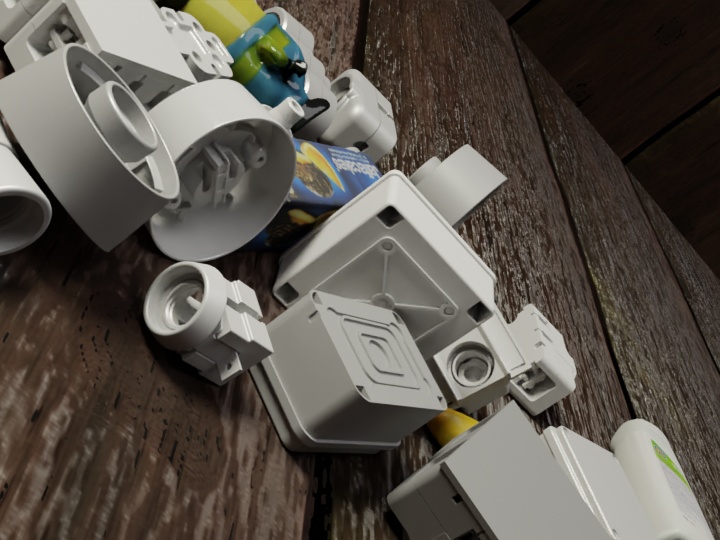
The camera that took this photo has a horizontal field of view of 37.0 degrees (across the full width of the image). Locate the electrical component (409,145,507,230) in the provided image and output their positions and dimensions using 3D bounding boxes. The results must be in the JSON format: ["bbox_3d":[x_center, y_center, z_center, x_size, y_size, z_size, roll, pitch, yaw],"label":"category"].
[{"bbox_3d":[0.074,-0.068,0.978,0.060,0.108,0.108,48,20,4],"label":"electrical component"}]

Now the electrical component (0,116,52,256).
[{"bbox_3d":[-0.172,-0.044,0.490,0.044,0.044,0.065,22,31,-54],"label":"electrical component"}]

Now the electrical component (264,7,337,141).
[{"bbox_3d":[-0.051,-0.160,0.930,0.074,0.052,0.138,33,28,-43],"label":"electrical component"}]

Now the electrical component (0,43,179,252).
[{"bbox_3d":[-0.137,-0.060,0.534,0.099,0.064,0.099,56,11,-16],"label":"electrical component"}]

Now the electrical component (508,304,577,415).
[{"bbox_3d":[0.162,0.084,0.992,0.056,0.050,0.089,44,22,-22],"label":"electrical component"}]

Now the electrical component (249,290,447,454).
[{"bbox_3d":[-0.008,0.065,0.643,0.113,0.057,0.078,17,40,-58],"label":"electrical component"}]

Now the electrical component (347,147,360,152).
[{"bbox_3d":[0.007,-0.057,0.898,0.077,0.043,0.079,59,21,15],"label":"electrical component"}]

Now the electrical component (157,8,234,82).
[{"bbox_3d":[-0.127,-0.132,0.708,0.058,0.057,0.078,56,20,8],"label":"electrical component"}]

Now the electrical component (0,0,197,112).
[{"bbox_3d":[-0.175,-0.157,0.636,0.150,0.062,0.089,59,21,17],"label":"electrical component"}]

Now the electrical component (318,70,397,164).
[{"bbox_3d":[-0.007,-0.140,0.988,0.059,0.054,0.095,42,23,-27],"label":"electrical component"}]

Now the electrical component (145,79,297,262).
[{"bbox_3d":[-0.088,-0.058,0.620,0.064,0.099,0.099,53,19,18],"label":"electrical component"}]

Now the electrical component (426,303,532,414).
[{"bbox_3d":[0.069,0.046,0.831,0.121,0.079,0.063,62,0,24],"label":"electrical component"}]

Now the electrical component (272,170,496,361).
[{"bbox_3d":[0.017,0.009,0.717,0.108,0.109,0.056,46,24,-18],"label":"electrical component"}]

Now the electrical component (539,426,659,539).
[{"bbox_3d":[0.178,0.190,0.844,0.109,0.056,0.108,31,29,-46],"label":"electrical component"}]

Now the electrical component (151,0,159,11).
[{"bbox_3d":[-0.153,-0.170,0.743,0.046,0.040,0.040,49,20,-26],"label":"electrical component"}]

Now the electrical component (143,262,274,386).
[{"bbox_3d":[-0.081,0.026,0.567,0.055,0.048,0.066,40,22,-50],"label":"electrical component"}]

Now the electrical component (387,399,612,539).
[{"bbox_3d":[0.106,0.187,0.656,0.186,0.060,0.105,55,32,6],"label":"electrical component"}]

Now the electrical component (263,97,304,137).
[{"bbox_3d":[-0.068,-0.099,0.774,0.048,0.062,0.048,44,22,-23],"label":"electrical component"}]
